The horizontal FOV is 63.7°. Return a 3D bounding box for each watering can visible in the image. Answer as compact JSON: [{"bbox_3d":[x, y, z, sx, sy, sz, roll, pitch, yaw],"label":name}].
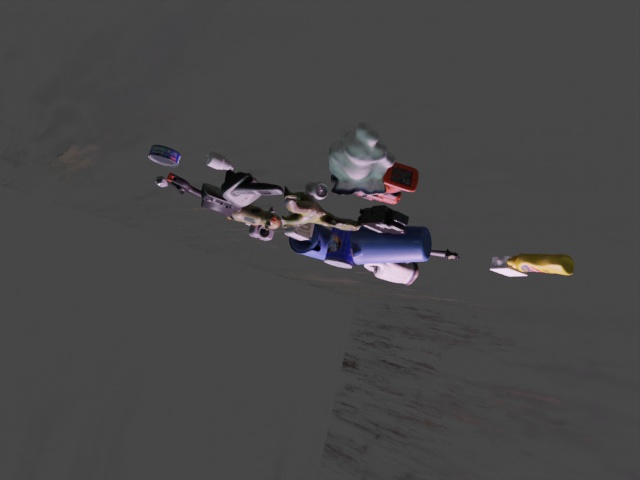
[{"bbox_3d":[0.307,0.114,2.138,0.224,0.105,0.344,14,169,-7],"label":"watering can"}]

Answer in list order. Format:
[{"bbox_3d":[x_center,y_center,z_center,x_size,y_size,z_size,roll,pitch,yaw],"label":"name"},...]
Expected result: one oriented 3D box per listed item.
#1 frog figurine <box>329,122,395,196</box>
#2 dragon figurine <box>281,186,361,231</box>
[{"bbox_3d":[0.082,-0.177,1.047,0.138,0.125,0.155,17,134,24],"label":"frog figurine"},{"bbox_3d":[0.005,-0.076,1.508,0.242,0.122,0.410,10,-179,-6],"label":"dragon figurine"}]
